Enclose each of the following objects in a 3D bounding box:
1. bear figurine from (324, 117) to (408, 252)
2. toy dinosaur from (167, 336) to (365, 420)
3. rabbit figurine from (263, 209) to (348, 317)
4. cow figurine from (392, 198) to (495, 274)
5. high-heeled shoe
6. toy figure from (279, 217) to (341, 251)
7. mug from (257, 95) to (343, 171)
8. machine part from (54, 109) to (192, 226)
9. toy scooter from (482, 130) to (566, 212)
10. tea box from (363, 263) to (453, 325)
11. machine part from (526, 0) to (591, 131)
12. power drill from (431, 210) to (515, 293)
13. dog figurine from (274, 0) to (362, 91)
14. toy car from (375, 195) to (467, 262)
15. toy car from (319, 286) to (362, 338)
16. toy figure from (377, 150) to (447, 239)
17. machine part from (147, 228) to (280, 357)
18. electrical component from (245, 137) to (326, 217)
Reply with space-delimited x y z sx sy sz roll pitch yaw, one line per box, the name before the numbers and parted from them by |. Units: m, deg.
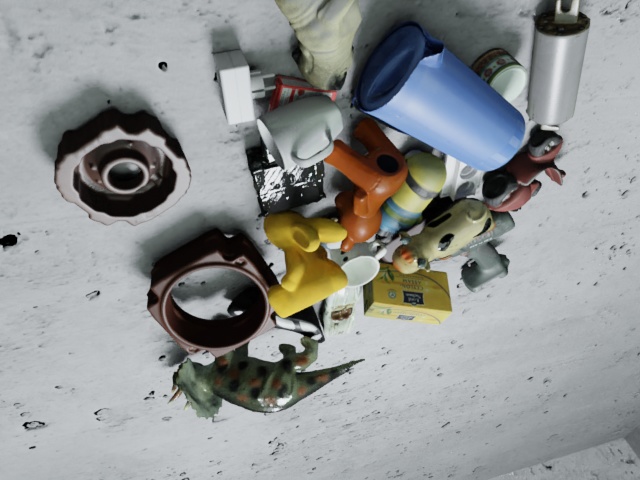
bear figurine | 0.063 -0.081 0.884 0.120 0.132 0.195 -41 170 -31
toy dinosaur | -0.123 0.281 1.081 0.405 0.192 0.131 8 154 9
rabbit figurine | -0.035 0.022 0.888 0.122 0.173 0.162 -21 170 -39
cow figurine | 0.217 -0.003 0.963 0.195 0.085 0.127 -34 165 12
high-heeled shoe | -0.083 0.174 1.116 0.145 0.086 0.248 -24 133 3
toy figure | -0.003 -0.005 0.982 0.154 0.058 0.064 -17 104 -5
mug | -0.018 -0.150 0.740 0.107 0.110 0.080 -32 137 -10
machine part | -0.275 -0.099 0.757 0.179 0.056 0.179 -14 139 -13
toy scooter | 0.407 -0.118 1.037 0.135 0.075 0.184 22 118 -39
tea box | 0.176 0.110 1.101 0.170 0.098 0.068 7 146 -13
machine part | 0.376 -0.270 0.857 0.079 0.079 0.243 -21 140 -2
power drill | 0.312 0.029 1.153 0.232 0.086 0.207 -31 132 11
dog figurine | -0.022 -0.280 0.661 0.172 0.121 0.190 28 144 -5
toy car | 0.201 -0.025 1.054 0.202 0.053 0.089 -35 117 11
toy car | 0.044 0.137 1.151 0.073 0.056 0.201 -9 137 -15
toy figure | 0.159 -0.076 0.953 0.082 0.089 0.180 -3 134 -40
machine part | -0.182 0.098 0.944 0.201 0.087 0.201 -28 120 7
electrical component | -0.053 -0.109 0.846 0.115 0.058 0.134 -19 139 -8
